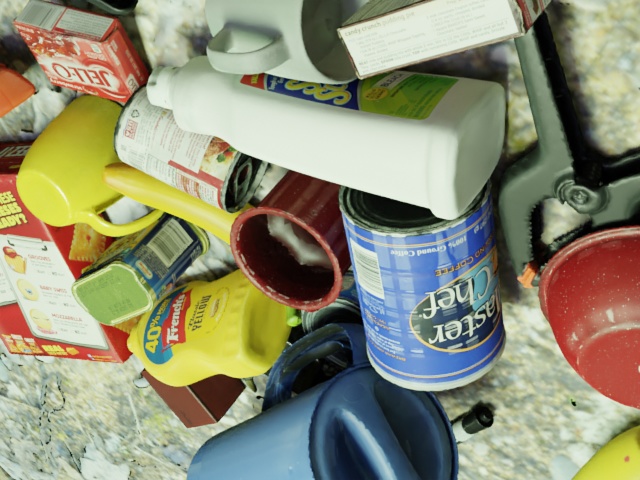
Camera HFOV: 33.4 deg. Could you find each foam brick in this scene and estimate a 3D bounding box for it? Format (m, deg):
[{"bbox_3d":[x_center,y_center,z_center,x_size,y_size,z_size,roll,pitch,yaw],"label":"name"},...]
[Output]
[{"bbox_3d":[-0.122,0.135,1.028,0.053,0.051,0.078,-19,114,45],"label":"foam brick"}]

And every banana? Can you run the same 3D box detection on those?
[{"bbox_3d":[-0.080,-0.012,0.853,0.198,0.069,0.037,36,121,4],"label":"banana"}]

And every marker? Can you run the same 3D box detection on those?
[{"bbox_3d":[0.110,0.171,0.917,0.020,0.020,0.121,41,139,-3],"label":"marker"}]

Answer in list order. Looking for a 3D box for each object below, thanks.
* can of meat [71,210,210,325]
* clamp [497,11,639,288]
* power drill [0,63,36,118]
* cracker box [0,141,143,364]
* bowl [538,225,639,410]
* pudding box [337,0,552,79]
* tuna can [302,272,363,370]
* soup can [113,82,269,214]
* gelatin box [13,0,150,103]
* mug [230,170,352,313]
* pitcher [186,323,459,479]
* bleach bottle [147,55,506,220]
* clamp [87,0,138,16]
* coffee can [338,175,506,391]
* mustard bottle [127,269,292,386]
[{"bbox_3d":[-0.158,0.023,0.930,0.102,0.083,0.057,-23,111,45],"label":"can of meat"},{"bbox_3d":[0.178,-0.037,0.668,0.165,0.036,0.210,23,140,12],"label":"clamp"},{"bbox_3d":[-0.300,-0.181,0.831,0.187,0.057,0.185,60,162,-22],"label":"power drill"},{"bbox_3d":[-0.269,0.013,1.010,0.164,0.072,0.213,0,125,35],"label":"cracker box"},{"bbox_3d":[0.218,0.064,0.692,0.162,0.055,0.162,14,141,12],"label":"bowl"},{"bbox_3d":[0.078,-0.137,0.610,0.114,0.089,0.039,-11,118,41],"label":"pudding box"},{"bbox_3d":[0.029,0.069,0.874,0.086,0.033,0.086,20,135,20],"label":"tuna can"},{"bbox_3d":[-0.097,-0.071,0.813,0.102,0.068,0.068,26,137,16],"label":"soup can"},{"bbox_3d":[-0.182,-0.144,0.822,0.089,0.030,0.073,18,154,24],"label":"gelatin box"},{"bbox_3d":[-0.005,0.001,0.800,0.093,0.081,0.117,11,132,28],"label":"mug"},{"bbox_3d":[-0.013,0.177,0.862,0.145,0.149,0.243,45,144,-11],"label":"pitcher"},{"bbox_3d":[-0.010,-0.082,0.713,0.251,0.102,0.068,13,126,25],"label":"bleach bottle"},{"bbox_3d":[-0.217,-0.229,0.777,0.172,0.039,0.120,16,139,21],"label":"clamp"},{"bbox_3d":[0.074,0.020,0.744,0.103,0.102,0.140,11,132,28],"label":"coffee can"},{"bbox_3d":[-0.107,0.079,0.933,0.192,0.096,0.058,-15,140,44],"label":"mustard bottle"}]
